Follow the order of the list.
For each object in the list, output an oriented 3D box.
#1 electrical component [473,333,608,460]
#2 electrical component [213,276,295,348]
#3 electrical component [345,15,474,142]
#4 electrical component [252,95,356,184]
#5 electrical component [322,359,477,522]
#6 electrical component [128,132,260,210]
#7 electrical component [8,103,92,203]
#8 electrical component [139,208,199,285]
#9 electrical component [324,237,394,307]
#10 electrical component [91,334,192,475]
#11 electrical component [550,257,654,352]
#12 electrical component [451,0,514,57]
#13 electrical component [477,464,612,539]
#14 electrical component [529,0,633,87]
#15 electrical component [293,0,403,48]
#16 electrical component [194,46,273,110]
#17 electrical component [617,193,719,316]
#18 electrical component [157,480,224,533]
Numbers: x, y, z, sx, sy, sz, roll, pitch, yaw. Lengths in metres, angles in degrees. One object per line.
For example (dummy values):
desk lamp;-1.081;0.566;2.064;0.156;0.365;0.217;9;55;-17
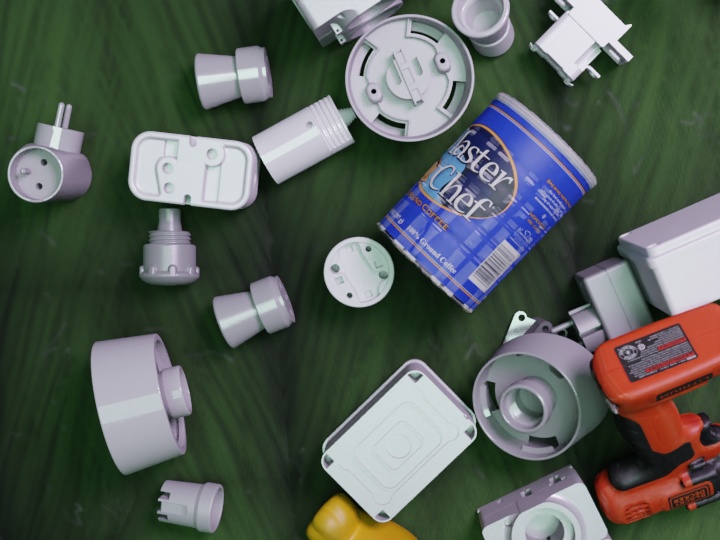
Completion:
electrical component;0.142;0.100;0.854;0.099;0.064;0.099;9;109;28
electrical component;-0.086;0.033;0.873;0.055;0.045;0.045;-21;94;3
electrical component;0.038;-0.149;0.844;0.099;0.064;0.099;0;95;2
electrical component;-0.040;-0.107;0.861;0.081;0.043;0.043;-28;93;4
electrical component;0.032;0.136;0.871;0.113;0.057;0.078;-44;92;5
electrical component;-0.130;-0.079;0.858;0.095;0.059;0.053;7;95;2
electrical component;-0.241;-0.093;0.852;0.043;0.077;0.079;13;95;1
electrical component;-0.154;-0.019;0.872;0.048;0.048;0.062;0;88;2
electrical component;0.000;0.000;0.866;0.055;0.047;0.055;0;95;2
electrical component;-0.168;0.102;0.853;0.060;0.108;0.108;-14;94;-3
electrical component;0.191;0.043;0.863;0.076;0.047;0.083;-24;93;4
electrical component;0.099;-0.192;0.838;0.044;0.065;0.044;-2;82;16
electrical component;0.169;0.250;0.873;0.089;0.061;0.150;-27;93;4
electrical component;0.172;-0.184;0.848;0.081;0.042;0.064;45;96;-1
electrical component;0.035;-0.244;0.816;0.186;0.105;0.060;-33;93;4
electrical component;-0.100;-0.154;0.859;0.055;0.045;0.045;-8;94;2
electrical component;0.266;-0.015;0.825;0.109;0.108;0.056;-24;96;4
electrical component;-0.140;0.194;0.891;0.046;0.040;0.040;7;95;8
